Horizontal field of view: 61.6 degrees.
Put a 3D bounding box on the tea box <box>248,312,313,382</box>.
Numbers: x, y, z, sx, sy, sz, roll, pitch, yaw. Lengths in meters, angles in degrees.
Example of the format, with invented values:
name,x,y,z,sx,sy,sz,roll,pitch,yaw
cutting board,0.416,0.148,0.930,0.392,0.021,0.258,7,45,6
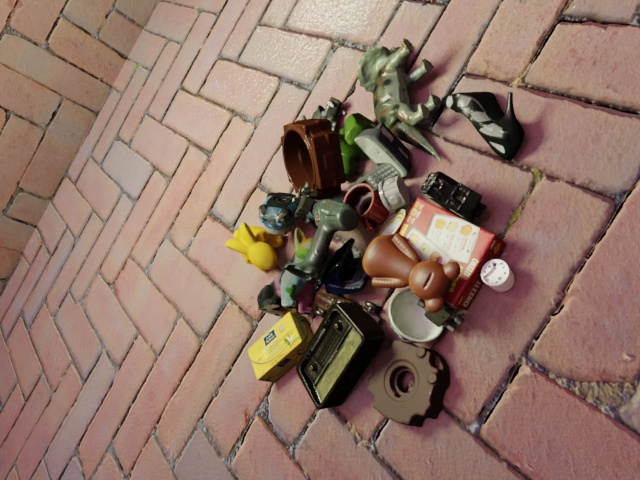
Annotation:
name,x,y,z,sx,sy,sz,roll,pitch,yaw
tea box,-0.097,0.274,1.367,0.169,0.068,0.098,-45,48,19

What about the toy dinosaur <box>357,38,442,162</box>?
name,x,y,z,sx,sy,sz,roll,pitch,yaw
toy dinosaur,0.194,-0.350,1.353,0.192,0.131,0.405,-26,59,46

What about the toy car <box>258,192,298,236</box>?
name,x,y,z,sx,sy,sz,roll,pitch,yaw
toy car,-0.106,-0.063,1.464,0.109,0.162,0.102,9,119,12

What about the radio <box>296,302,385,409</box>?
name,x,y,z,sx,sy,sz,roll,pitch,yaw
radio,0.040,0.256,1.207,0.131,0.073,0.229,51,122,39

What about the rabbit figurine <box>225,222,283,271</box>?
name,x,y,z,sx,sy,sz,roll,pitch,yaw
rabbit figurine,-0.167,0.019,1.463,0.122,0.162,0.173,-49,30,5

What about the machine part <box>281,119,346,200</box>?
name,x,y,z,sx,sy,sz,roll,pitch,yaw
machine part,-0.023,-0.213,1.416,0.202,0.087,0.200,24,129,61

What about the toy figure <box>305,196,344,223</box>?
name,x,y,z,sx,sy,sz,roll,pitch,yaw
toy figure,0.017,-0.075,1.424,0.155,0.057,0.064,-11,39,43

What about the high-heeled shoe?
name,x,y,z,sx,sy,sz,roll,pitch,yaw
high-heeled shoe,0.359,-0.259,1.210,0.249,0.086,0.145,-153,58,-62

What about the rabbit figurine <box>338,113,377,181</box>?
name,x,y,z,sx,sy,sz,roll,pitch,yaw
rabbit figurine,0.073,-0.242,1.412,0.170,0.121,0.159,-61,39,25

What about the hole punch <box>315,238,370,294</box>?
name,x,y,z,sx,sy,sz,roll,pitch,yaw
hole punch,0.063,0.074,1.286,0.116,0.092,0.142,-39,18,48

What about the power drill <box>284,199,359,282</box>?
name,x,y,z,sx,sy,sz,roll,pitch,yaw
power drill,-0.003,-0.004,1.288,0.207,0.086,0.232,-58,23,-13

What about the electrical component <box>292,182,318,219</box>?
name,x,y,z,sx,sy,sz,roll,pitch,yaw
electrical component,-0.041,-0.101,1.359,0.078,0.045,0.102,-63,11,-15

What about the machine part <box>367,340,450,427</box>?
name,x,y,z,sx,sy,sz,roll,pitch,yaw
machine part,0.180,0.295,1.116,0.179,0.056,0.179,-19,60,37

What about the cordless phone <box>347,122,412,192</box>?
name,x,y,z,sx,sy,sz,roll,pitch,yaw
cordless phone,0.119,-0.185,1.324,0.184,0.146,0.089,-34,25,32

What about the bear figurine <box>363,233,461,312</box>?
name,x,y,z,sx,sy,sz,roll,pitch,yaw
bear figurine,0.190,0.062,1.091,0.196,0.132,0.120,23,95,27

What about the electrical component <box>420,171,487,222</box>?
name,x,y,z,sx,sy,sz,roll,pitch,yaw
electrical component,0.284,-0.090,1.137,0.058,0.134,0.115,-59,2,8

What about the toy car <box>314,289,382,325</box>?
name,x,y,z,sx,sy,sz,roll,pitch,yaw
toy car,0.061,0.166,1.284,0.202,0.053,0.089,23,85,46

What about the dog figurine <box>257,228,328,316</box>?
name,x,y,z,sx,sy,sz,roll,pitch,yaw
dog figurine,-0.067,0.083,1.401,0.192,0.108,0.219,-10,61,42

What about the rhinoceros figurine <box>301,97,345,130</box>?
name,x,y,z,sx,sy,sz,roll,pitch,yaw
rhinoceros figurine,-0.002,-0.320,1.539,0.112,0.073,0.190,33,95,46

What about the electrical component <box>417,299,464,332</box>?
name,x,y,z,sx,sy,sz,roll,pitch,yaw
electrical component,0.242,0.145,1.084,0.094,0.021,0.063,39,144,13
